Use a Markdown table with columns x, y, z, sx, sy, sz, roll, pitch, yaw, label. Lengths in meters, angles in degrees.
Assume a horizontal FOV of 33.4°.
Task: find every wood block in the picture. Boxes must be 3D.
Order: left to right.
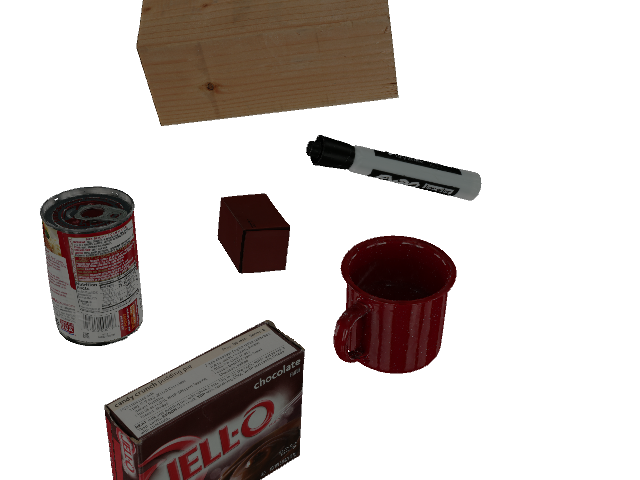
| x | y | z | sx | sy | sz | roll | pitch | yaw | label |
| --- | --- | --- | --- | --- | --- | --- | --- | --- | --- |
| -0.042 | -0.169 | 0.910 | 0.206 | 0.090 | 0.091 | -6 | -43 | 5 | wood block |

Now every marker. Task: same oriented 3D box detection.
| x | y | z | sx | sy | sz | roll | pitch | yaw | label |
| --- | --- | --- | --- | --- | --- | --- | --- | --- | --- |
| 0.047 | -0.046 | 0.676 | 0.121 | 0.020 | 0.020 | 11 | -5 | -24 | marker |

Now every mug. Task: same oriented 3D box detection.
| x | y | z | sx | sy | sz | roll | pitch | yaw | label |
| --- | --- | --- | --- | --- | --- | --- | --- | --- | --- |
| 0.054 | 0.060 | 0.873 | 0.093 | 0.081 | 0.117 | 27 | 43 | 32 | mug |

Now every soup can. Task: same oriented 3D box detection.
| x | y | z | sx | sy | sz | roll | pitch | yaw | label |
| --- | --- | --- | --- | --- | --- | --- | --- | --- | --- |
| -0.170 | 0.020 | 0.802 | 0.068 | 0.102 | 0.068 | 0 | 29 | 0 | soup can |

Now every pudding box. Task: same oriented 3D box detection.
| x | y | z | sx | sy | sz | roll | pitch | yaw | label |
| --- | --- | --- | --- | --- | --- | --- | --- | --- | --- |
| -0.062 | 0.107 | 0.595 | 0.113 | 0.090 | 0.039 | -28 | 49 | -33 | pudding box |

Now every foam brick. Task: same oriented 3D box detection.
| x | y | z | sx | sy | sz | roll | pitch | yaw | label |
| --- | --- | --- | --- | --- | --- | --- | --- | --- | --- |
| -0.070 | -0.008 | 1.108 | 0.052 | 0.051 | 0.078 | -5 | 30 | -21 | foam brick |
